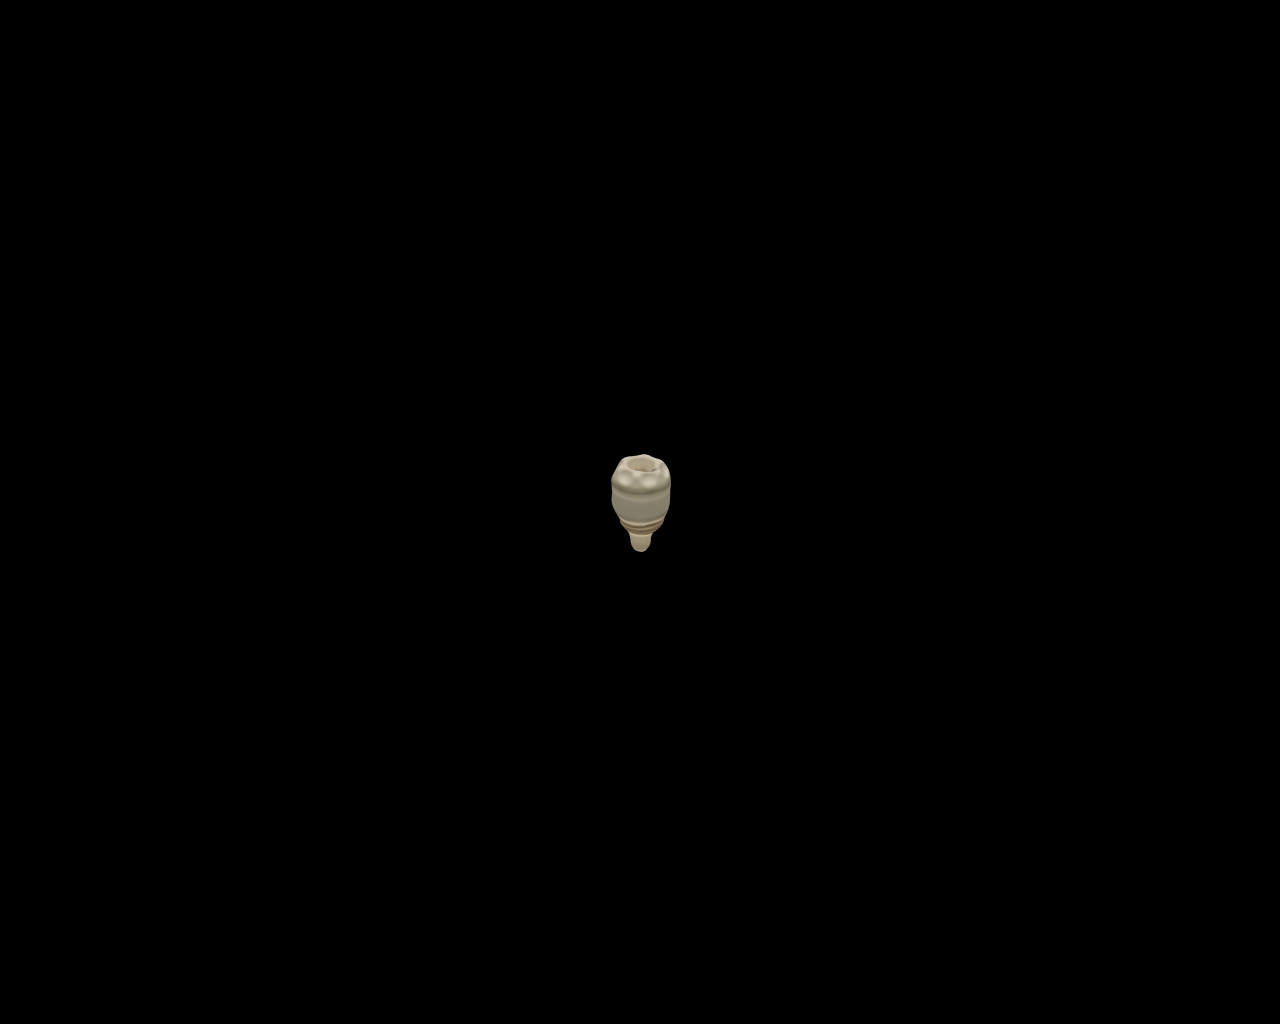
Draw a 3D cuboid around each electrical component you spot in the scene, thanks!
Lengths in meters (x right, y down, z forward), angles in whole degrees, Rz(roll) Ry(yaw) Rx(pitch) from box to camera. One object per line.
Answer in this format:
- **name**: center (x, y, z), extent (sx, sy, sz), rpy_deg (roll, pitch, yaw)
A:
- **electrical component**: center (0.001, -0.003, 0.650), extent (0.035, 0.061, 0.035), rpy_deg (0, 29, 0)
